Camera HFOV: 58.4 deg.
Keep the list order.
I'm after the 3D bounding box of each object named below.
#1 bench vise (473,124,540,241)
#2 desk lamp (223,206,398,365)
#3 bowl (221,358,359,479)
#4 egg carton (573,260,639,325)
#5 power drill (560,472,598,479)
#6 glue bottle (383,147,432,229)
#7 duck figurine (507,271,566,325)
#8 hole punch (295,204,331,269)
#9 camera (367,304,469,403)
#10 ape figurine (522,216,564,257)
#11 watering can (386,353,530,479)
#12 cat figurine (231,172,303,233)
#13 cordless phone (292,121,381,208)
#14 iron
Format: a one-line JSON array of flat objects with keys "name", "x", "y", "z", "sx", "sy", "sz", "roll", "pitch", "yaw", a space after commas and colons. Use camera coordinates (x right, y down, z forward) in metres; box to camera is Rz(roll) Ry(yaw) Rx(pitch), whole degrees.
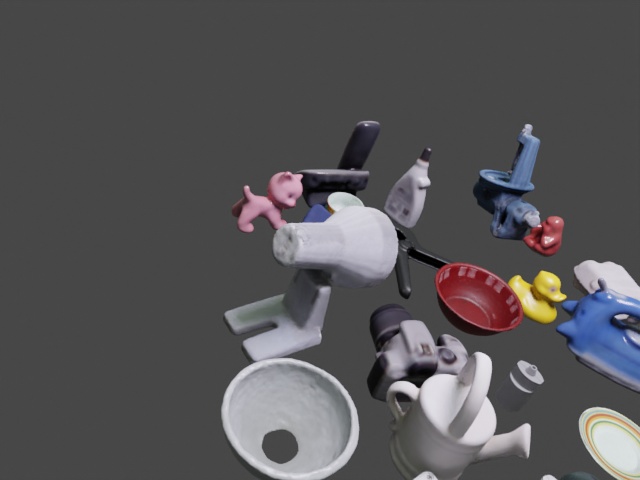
[{"name": "bench vise", "x": 0.431, "y": -0.120, "z": 1.225, "sx": 0.122, "sy": 0.220, "sz": 0.207, "roll": -8, "pitch": 45, "yaw": -32}, {"name": "desk lamp", "x": -0.010, "y": 0.054, "z": 0.811, "sx": 0.204, "sy": 0.213, "sz": 0.117, "roll": -14, "pitch": 48, "yaw": -37}, {"name": "bowl", "x": -0.042, "y": 0.230, "z": 0.692, "sx": 0.167, "sy": 0.075, "sz": 0.167, "roll": 13, "pitch": 38, "yaw": -10}, {"name": "egg carton", "x": 0.573, "y": 0.104, "z": 1.136, "sx": 0.107, "sy": 0.069, "sz": 0.150, "roll": 4, "pitch": 40, "yaw": -20}, {"name": "power drill", "x": 0.207, "y": 0.337, "z": 0.561, "sx": 0.075, "sy": 0.208, "sz": 0.230, "roll": 37, "pitch": 40, "yaw": 22}, {"name": "glue bottle", "x": 0.185, "y": -0.109, "z": 1.137, "sx": 0.037, "sy": 0.173, "sz": 0.078, "roll": -18, "pitch": 51, "yaw": -39}, {"name": "duck figurine", "x": 0.402, "y": 0.094, "z": 1.057, "sx": 0.104, "sy": 0.086, "sz": 0.078, "roll": 40, "pitch": 41, "yaw": 25}, {"name": "hole punch", "x": 0.009, "y": 0.004, "z": 0.985, "sx": 0.101, "sy": 0.091, "sz": 0.109, "roll": 23, "pitch": 37, "yaw": 4}, {"name": "camera", "x": 0.137, "y": 0.156, "z": 0.845, "sx": 0.143, "sy": 0.101, "sz": 0.136, "roll": 4, "pitch": 40, "yaw": -20}, {"name": "ape figurine", "x": 0.486, "y": -0.013, "z": 1.223, "sx": 0.076, "sy": 0.092, "sz": 0.078, "roll": 27, "pitch": 37, "yaw": 9}, {"name": "watering can", "x": 0.171, "y": 0.218, "z": 0.706, "sx": 0.173, "sy": 0.194, "sz": 0.101, "roll": 12, "pitch": 38, "yaw": -11}, {"name": "cat figurine", "x": -0.085, "y": -0.079, "z": 1.022, "sx": 0.128, "sy": 0.118, "sz": 0.067, "roll": -6, "pitch": 44, "yaw": -30}, {"name": "cordless phone", "x": 0.035, "y": -0.158, "z": 1.120, "sx": 0.148, "sy": 0.185, "sz": 0.094, "roll": -5, "pitch": 44, "yaw": -30}, {"name": "iron", "x": 0.550, "y": 0.171, "z": 0.982, "sx": 0.258, "sy": 0.141, "sz": 0.119, "roll": 29, "pitch": 38, "yaw": 12}]
